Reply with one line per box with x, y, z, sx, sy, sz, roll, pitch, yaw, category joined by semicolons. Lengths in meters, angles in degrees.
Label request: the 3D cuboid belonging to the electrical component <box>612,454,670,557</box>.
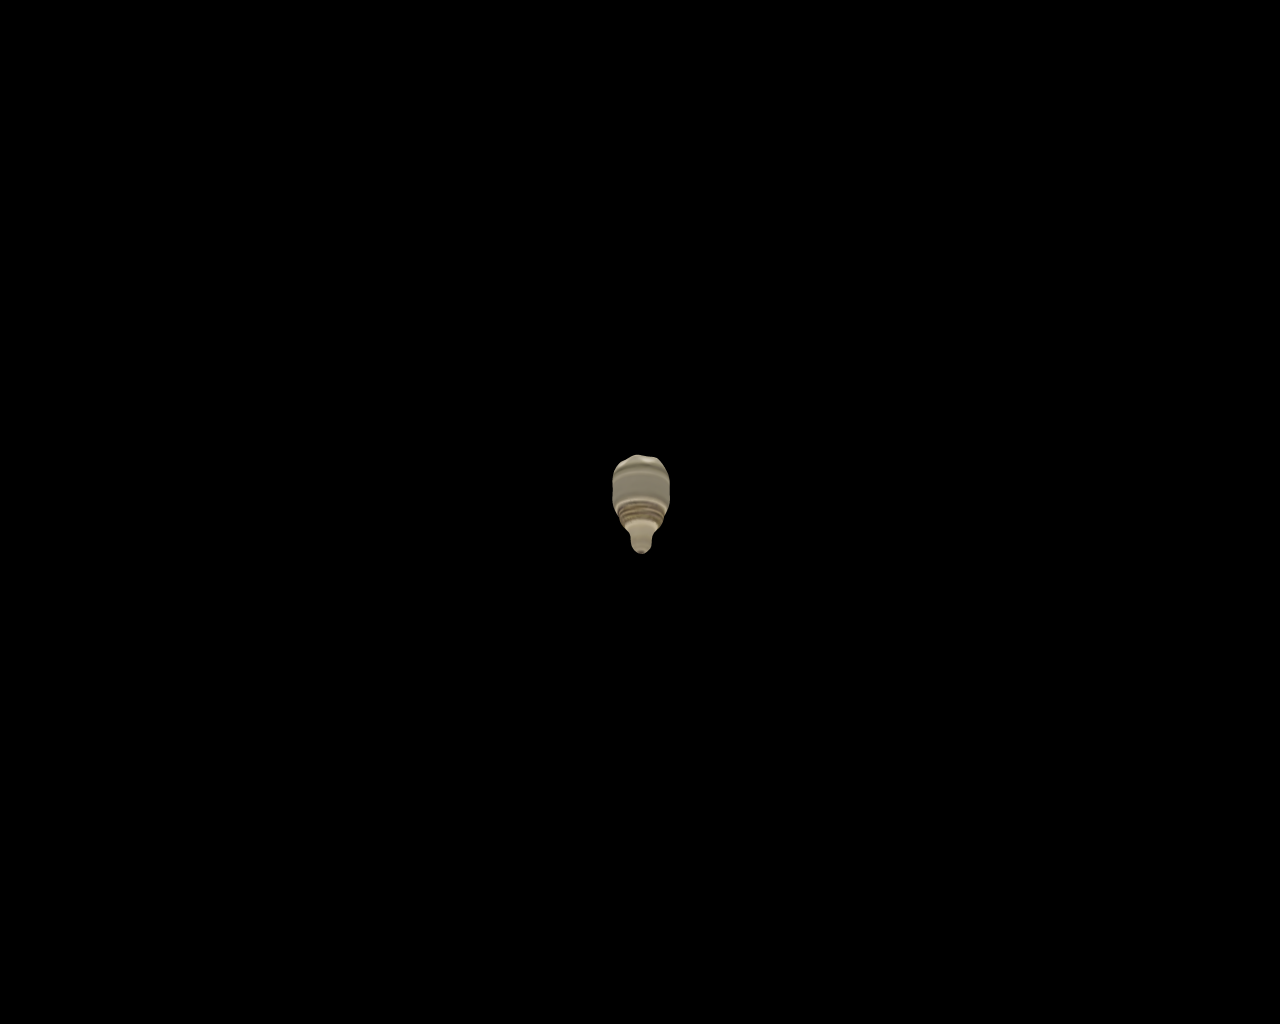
0.001;-0.003;0.650;0.035;0.061;0.035;0;-28;0;electrical component
